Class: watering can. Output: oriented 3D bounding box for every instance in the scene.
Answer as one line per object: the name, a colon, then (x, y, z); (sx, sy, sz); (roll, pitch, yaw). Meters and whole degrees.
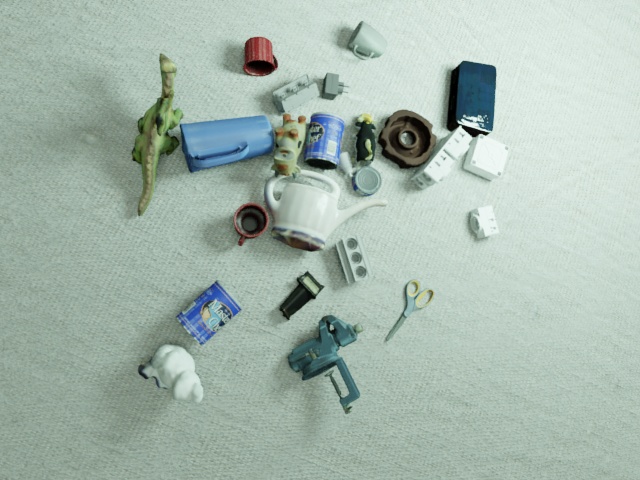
watering can: (0.004, -0.072, 1.428); (0.347, 0.103, 0.227); (16, 76, -2)

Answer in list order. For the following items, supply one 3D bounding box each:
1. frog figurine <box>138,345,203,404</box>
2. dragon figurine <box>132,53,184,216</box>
frog figurine: (-0.340, 0.325, 1.258); (0.125, 0.159, 0.135); (-49, 131, -43)
dragon figurine: (-0.421, -0.277, 1.319); (0.122, 0.240, 0.415); (8, 77, -15)
